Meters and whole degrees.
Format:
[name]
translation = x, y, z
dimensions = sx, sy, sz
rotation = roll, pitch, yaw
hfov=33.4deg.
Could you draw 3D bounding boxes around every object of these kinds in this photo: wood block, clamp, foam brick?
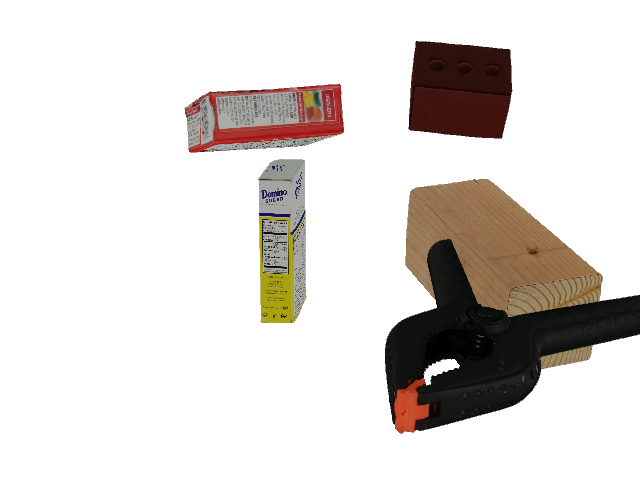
[wood block]
translation = 0.161, 0.027, 0.989
dimensions = 0.090, 0.090, 0.206
rotation = -8, 29, -17
[clamp]
translation = 0.096, 0.056, 0.675
dimensions = 0.165, 0.036, 0.209
rotation = 20, 31, 36
[foam brick]
translation = 0.111, -0.119, 0.848
dimensions = 0.078, 0.053, 0.051
rotation = 5, -39, 2

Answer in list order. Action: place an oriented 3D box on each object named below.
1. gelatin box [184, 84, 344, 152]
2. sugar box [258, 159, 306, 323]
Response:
[gelatin box]
translation = -0.034, -0.069, 0.604
dimensions = 0.073, 0.030, 0.089
rotation = -5, 3, -15
[sugar box]
translation = -0.044, 0.000, 1.251
dimensions = 0.048, 0.176, 0.093
rotation = 1, 18, 9
